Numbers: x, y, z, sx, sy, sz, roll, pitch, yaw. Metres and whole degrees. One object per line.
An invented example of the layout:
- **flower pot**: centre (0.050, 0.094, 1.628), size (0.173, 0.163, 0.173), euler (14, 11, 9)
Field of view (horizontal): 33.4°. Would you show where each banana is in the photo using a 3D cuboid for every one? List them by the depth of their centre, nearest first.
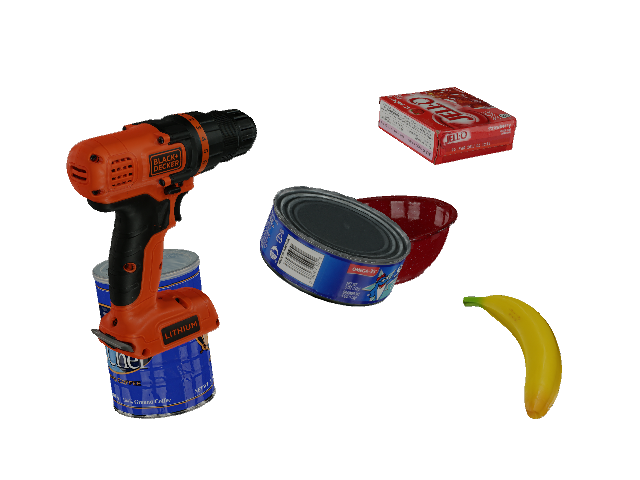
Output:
- **banana**: centre (0.217, 0.114, 1.135), size (0.069, 0.037, 0.198), euler (-26, 35, 2)

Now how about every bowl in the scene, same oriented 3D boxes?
- **bowl**: centre (0.053, 0.005, 1.024), size (0.162, 0.055, 0.162), euler (-7, 17, 2)

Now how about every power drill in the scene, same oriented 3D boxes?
- **power drill**: centre (-0.122, -0.010, 0.873), size (0.057, 0.188, 0.184), euler (17, 25, 39)

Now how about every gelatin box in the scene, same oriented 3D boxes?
- **gelatin box**: centre (0.098, -0.093, 0.839), size (0.073, 0.030, 0.089), euler (-11, 29, -24)

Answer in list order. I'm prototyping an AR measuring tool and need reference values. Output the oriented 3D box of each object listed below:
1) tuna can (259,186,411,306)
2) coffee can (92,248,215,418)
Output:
- **tuna can**: centre (0.008, 0.003, 0.633), size (0.086, 0.034, 0.086), euler (18, 24, -8)
- **coffee can**: centre (-0.161, 0.089, 1.042), size (0.103, 0.140, 0.103), euler (-5, 14, 1)
